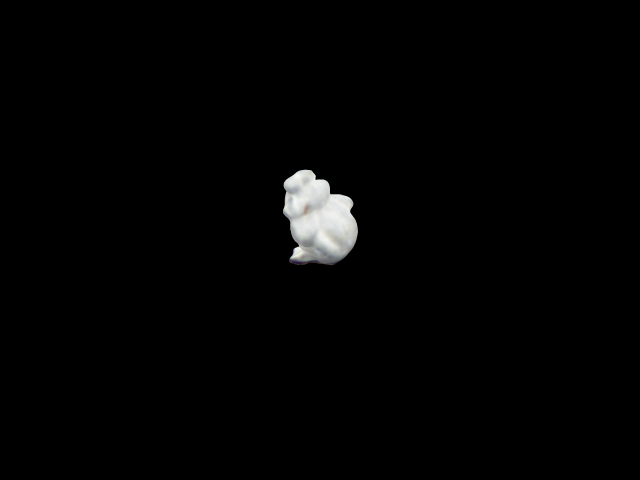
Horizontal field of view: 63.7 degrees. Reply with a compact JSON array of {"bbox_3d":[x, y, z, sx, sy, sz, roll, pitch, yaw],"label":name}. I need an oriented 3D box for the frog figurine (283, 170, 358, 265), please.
[{"bbox_3d":[0.003,-0.043,0.850,0.124,0.156,0.139,28,43,35],"label":"frog figurine"}]
